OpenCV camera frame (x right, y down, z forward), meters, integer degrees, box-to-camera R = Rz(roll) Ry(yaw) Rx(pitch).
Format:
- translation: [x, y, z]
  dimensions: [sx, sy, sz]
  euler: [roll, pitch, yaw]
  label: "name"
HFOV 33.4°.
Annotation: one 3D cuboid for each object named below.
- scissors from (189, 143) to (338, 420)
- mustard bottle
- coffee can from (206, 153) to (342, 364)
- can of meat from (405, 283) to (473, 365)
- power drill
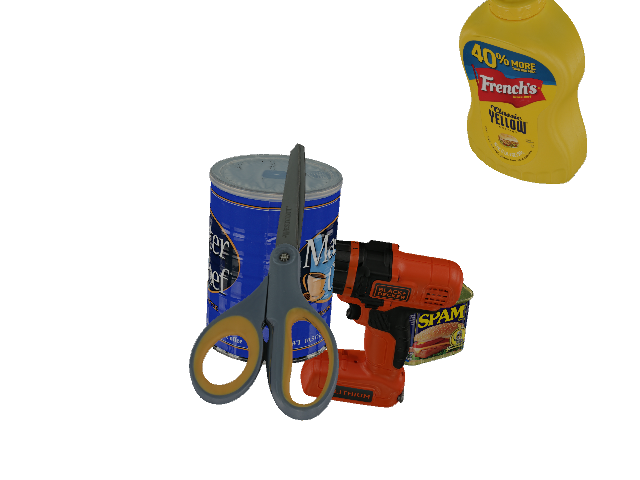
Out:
- translation: [-0.040, 0.023, 0.657]
  dimensions: [0.096, 0.202, 0.016]
  euler: [-12, -37, -3]
  label: "scissors"
- translation: [0.153, -0.130, 0.811]
  dimensions: [0.096, 0.058, 0.191]
  euler: [26, -30, 31]
  label: "mustard bottle"
- translation: [-0.038, 0.013, 0.844]
  dimensions: [0.103, 0.140, 0.103]
  euler: [4, 20, -2]
  label: "coffee can"
- translation: [0.136, 0.102, 1.336]
  dimensions: [0.101, 0.084, 0.057]
  euler: [-11, 30, -26]
  label: "can of meat"
- translation: [0.030, 0.078, 1.038]
  dimensions: [0.184, 0.188, 0.057]
  euler: [10, 43, -2]
  label: "power drill"
